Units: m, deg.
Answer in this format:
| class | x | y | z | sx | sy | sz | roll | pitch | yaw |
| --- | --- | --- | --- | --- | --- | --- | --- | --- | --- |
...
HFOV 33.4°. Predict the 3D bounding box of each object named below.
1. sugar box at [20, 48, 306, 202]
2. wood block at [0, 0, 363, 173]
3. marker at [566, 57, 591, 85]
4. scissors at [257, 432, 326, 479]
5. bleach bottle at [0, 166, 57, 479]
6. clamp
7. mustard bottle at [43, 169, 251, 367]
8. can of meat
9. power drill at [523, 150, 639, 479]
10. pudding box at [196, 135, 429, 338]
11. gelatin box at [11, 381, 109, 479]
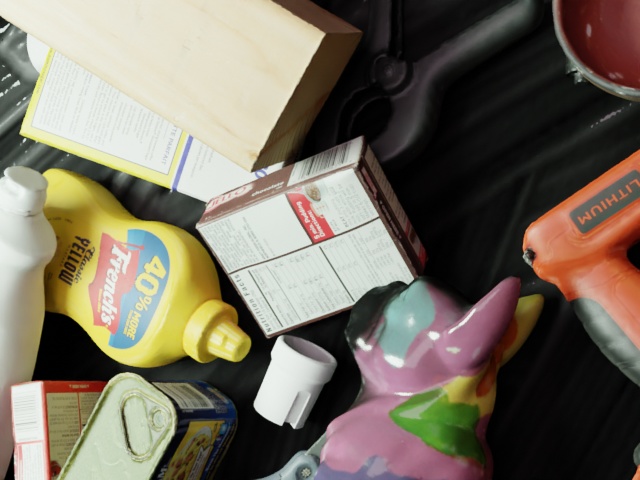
| class | x | y | z | sx | sy | sz | roll | pitch | yaw |
| --- | --- | --- | --- | --- | --- | --- | --- | --- | --- |
| sugar box | -0.097 | -0.082 | 0.697 | 0.176 | 0.048 | 0.093 | 21 | 92 | 8 |
| wood block | -0.092 | -0.134 | 0.621 | 0.206 | 0.090 | 0.090 | 33 | 107 | 8 |
| marker | 0.150 | -0.150 | 0.624 | 0.020 | 0.020 | 0.121 | -5 | 81 | 25 |
| scissors | -0.030 | 0.138 | 0.647 | 0.096 | 0.016 | 0.202 | 27 | 97 | -16 |
| bleach bottle | -0.226 | 0.069 | 0.710 | 0.103 | 0.067 | 0.251 | 38 | 116 | 26 |
| clamp | 0.058 | -0.100 | 0.653 | 0.120 | 0.039 | 0.171 | 22 | 90 | 32 |
| mustard bottle | -0.124 | 0.030 | 0.711 | 0.192 | 0.058 | 0.096 | 27 | 95 | 26 |
| can of meat | -0.105 | 0.136 | 0.670 | 0.057 | 0.083 | 0.102 | 31 | 96 | 27 |
| power drill | 0.208 | 0.039 | 0.547 | 0.184 | 0.057 | 0.188 | -34 | 68 | 11 |
| pudding box | -0.004 | 0.001 | 0.643 | 0.114 | 0.039 | 0.090 | -20 | 115 | 24 |
| gelatin box | -0.168 | 0.139 | 0.707 | 0.030 | 0.073 | 0.089 | -11 | 79 | 25 |
